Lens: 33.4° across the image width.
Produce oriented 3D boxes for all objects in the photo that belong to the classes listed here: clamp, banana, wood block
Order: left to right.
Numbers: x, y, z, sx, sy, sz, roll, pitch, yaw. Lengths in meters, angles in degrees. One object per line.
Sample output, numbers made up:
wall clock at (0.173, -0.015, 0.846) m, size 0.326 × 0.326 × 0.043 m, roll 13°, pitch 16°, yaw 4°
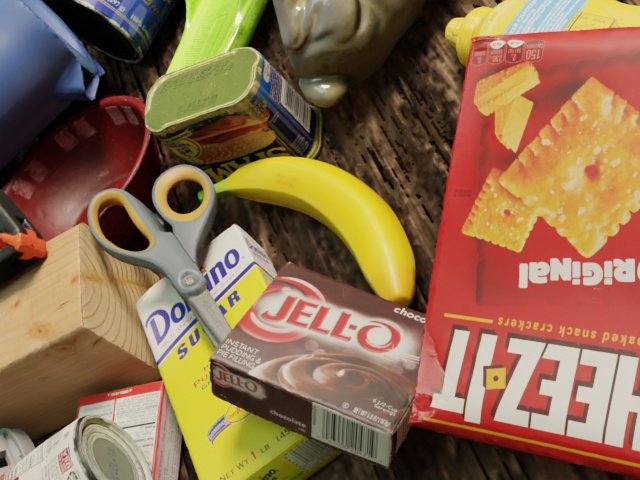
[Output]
clamp at (-0.265, -0.013, 0.749) m, size 0.172 × 0.039 × 0.120 m, roll -4°, pitch 83°, yaw 24°
wood block at (-0.220, 0.084, 0.760) m, size 0.206 × 0.090 × 0.090 m, roll -27°, pitch 49°, yaw 19°
banana at (0.004, -0.015, 0.701) m, size 0.198 × 0.037 × 0.069 m, roll 27°, pitch 76°, yaw 42°

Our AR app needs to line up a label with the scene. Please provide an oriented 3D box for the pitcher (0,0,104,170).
pitcher at (-0.307, -0.105, 0.856) m, size 0.243 × 0.145 × 0.149 m, roll -45°, pitch 29°, yaw 2°

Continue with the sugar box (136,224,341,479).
sugar box at (-0.052, 0.079, 0.675) m, size 0.093 × 0.048 × 0.176 m, roll -38°, pitch 48°, yaw 7°

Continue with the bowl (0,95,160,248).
bowl at (-0.177, -0.033, 0.821) m, size 0.162 × 0.055 × 0.162 m, roll -24°, pitch 42°, yaw 23°

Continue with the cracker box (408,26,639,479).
cracker box at (0.141, 0.004, 0.530) m, size 0.164 × 0.072 × 0.214 m, roll 6°, pitch 84°, yaw 38°

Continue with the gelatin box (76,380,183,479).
gelatin box at (-0.127, 0.142, 0.697) m, size 0.073 × 0.030 × 0.089 m, roll -15°, pitch 57°, yaw 27°

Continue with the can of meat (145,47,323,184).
can of meat at (-0.062, -0.085, 0.762) m, size 0.102 × 0.083 × 0.057 m, roll -15°, pitch 55°, yaw 27°

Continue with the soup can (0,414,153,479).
soup can at (-0.159, 0.160, 0.643) m, size 0.102 × 0.068 × 0.068 m, roll -37°, pitch 47°, yaw 12°

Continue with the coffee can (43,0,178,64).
coffee can at (-0.162, -0.239, 0.920) m, size 0.103 × 0.102 × 0.140 m, roll 18°, pitch 74°, yaw 41°

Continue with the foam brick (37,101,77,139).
foam brick at (-0.249, -0.139, 0.951) m, size 0.078 × 0.053 × 0.051 m, roll -50°, pitch 46°, yaw -2°

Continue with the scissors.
scissors at (-0.073, 0.014, 0.689) m, size 0.096 × 0.016 × 0.202 m, roll -41°, pitch 56°, yaw -21°

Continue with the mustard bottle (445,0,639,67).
mustard bottle at (0.150, -0.106, 0.642) m, size 0.192 × 0.058 × 0.096 m, roll 27°, pitch 85°, yaw 43°

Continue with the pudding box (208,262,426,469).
pudding box at (0.008, 0.067, 0.598) m, size 0.114 × 0.039 × 0.089 m, roll 22°, pitch 45°, yaw 18°
